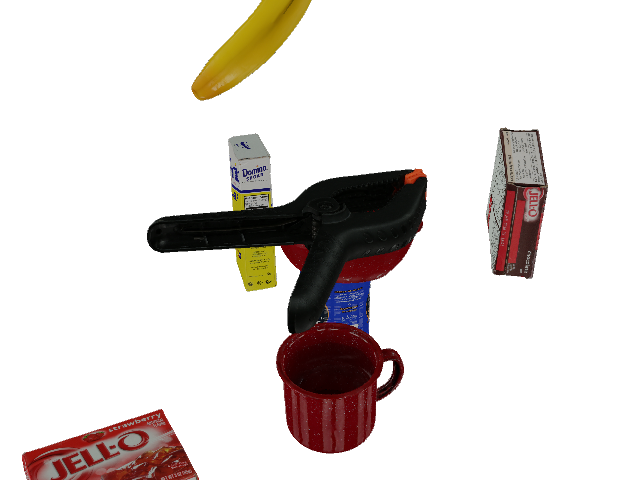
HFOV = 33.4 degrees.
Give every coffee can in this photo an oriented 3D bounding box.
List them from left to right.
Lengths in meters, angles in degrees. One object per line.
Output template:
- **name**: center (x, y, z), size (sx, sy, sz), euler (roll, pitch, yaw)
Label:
- **coffee can**: center (0.021, 0.093, 1.525), size (0.103, 0.140, 0.103), euler (0, 20, 0)

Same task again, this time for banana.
- **banana**: center (-0.046, -0.186, 0.900), size (0.070, 0.197, 0.037), euler (-19, -56, 37)

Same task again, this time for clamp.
- **clamp**: center (-0.007, -0.010, 0.762), size (0.165, 0.036, 0.209), euler (23, 36, 35)

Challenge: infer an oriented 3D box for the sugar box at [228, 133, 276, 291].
- **sugar box**: center (-0.086, -0.035, 1.331), size (0.048, 0.176, 0.093), euler (-9, 24, -10)

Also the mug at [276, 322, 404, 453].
- **mug**: center (0.020, 0.130, 0.949), size (0.117, 0.081, 0.093), euler (-17, 41, -18)

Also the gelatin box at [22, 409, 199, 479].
- **gelatin box**: center (-0.122, 0.139, 0.618), size (0.089, 0.030, 0.073), euler (-15, 27, -19)

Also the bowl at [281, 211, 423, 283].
- **bowl**: center (0.026, 0.005, 1.109), size (0.162, 0.055, 0.162), euler (0, 16, 0)

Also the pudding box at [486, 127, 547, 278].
- **pudding box**: center (0.169, -0.034, 0.920), size (0.039, 0.090, 0.113), euler (5, 31, 2)
